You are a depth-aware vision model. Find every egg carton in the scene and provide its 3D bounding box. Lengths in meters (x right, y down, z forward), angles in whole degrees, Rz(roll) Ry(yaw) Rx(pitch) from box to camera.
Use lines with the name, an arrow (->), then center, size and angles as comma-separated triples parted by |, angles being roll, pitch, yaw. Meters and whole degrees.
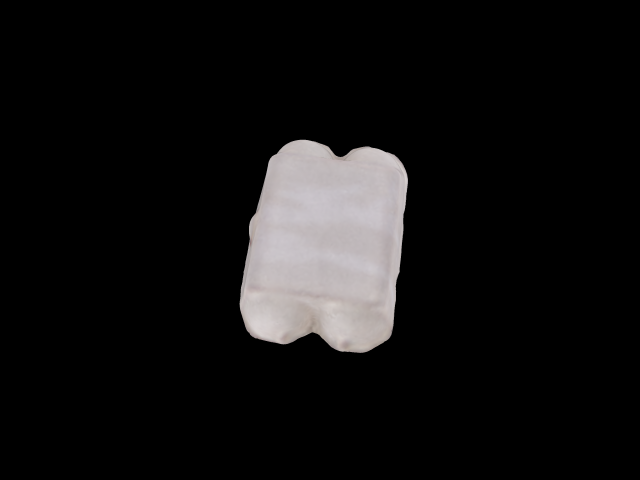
egg carton -> 0.004, 0.001, 0.400 | 0.107, 0.069, 0.150 | 7, 70, 3
